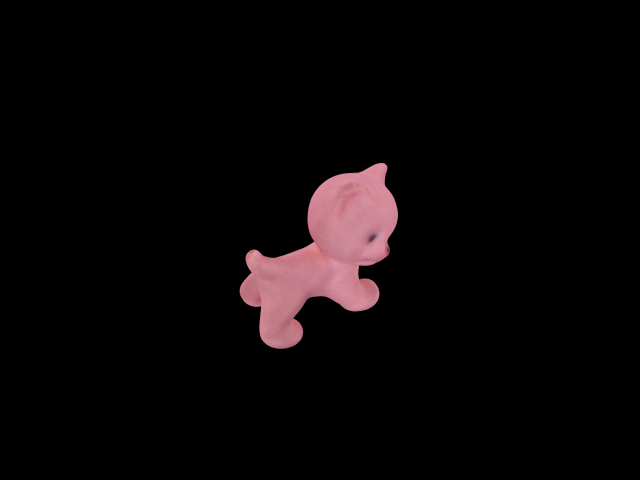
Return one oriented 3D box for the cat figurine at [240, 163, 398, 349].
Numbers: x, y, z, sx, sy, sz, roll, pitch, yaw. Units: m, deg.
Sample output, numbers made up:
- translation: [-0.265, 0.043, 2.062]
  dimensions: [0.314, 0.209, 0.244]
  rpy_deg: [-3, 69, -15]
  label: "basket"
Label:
- translation: [0.004, 0.001, 0.400]
  dimensions: [0.128, 0.118, 0.067]
  rpy_deg: [-25, 54, -20]
  label: "cat figurine"
